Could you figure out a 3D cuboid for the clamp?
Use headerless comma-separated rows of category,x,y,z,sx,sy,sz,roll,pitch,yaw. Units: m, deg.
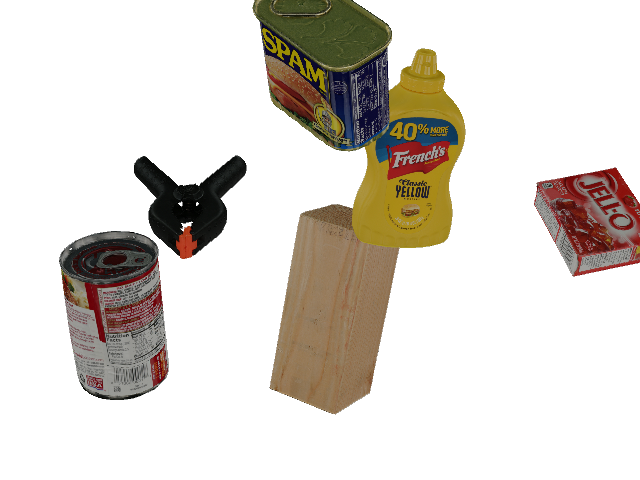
clamp,-0.127,-0.042,1.105,0.120,0.039,0.171,-11,38,-8

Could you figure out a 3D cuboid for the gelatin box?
gelatin box,0.227,-0.017,0.880,0.073,0.089,0.030,-11,-42,-9

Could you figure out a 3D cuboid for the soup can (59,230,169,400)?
soup can,-0.144,0.054,0.759,0.068,0.102,0.068,-1,29,0

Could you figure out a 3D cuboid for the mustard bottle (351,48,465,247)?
mustard bottle,0.087,-0.088,1.015,0.096,0.192,0.058,2,28,-9

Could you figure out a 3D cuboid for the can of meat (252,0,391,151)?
can of meat,0.003,-0.121,0.742,0.057,0.084,0.102,-35,56,-21

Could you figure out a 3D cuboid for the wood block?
wood block,0.017,0.073,1.191,0.090,0.206,0.090,18,17,25
